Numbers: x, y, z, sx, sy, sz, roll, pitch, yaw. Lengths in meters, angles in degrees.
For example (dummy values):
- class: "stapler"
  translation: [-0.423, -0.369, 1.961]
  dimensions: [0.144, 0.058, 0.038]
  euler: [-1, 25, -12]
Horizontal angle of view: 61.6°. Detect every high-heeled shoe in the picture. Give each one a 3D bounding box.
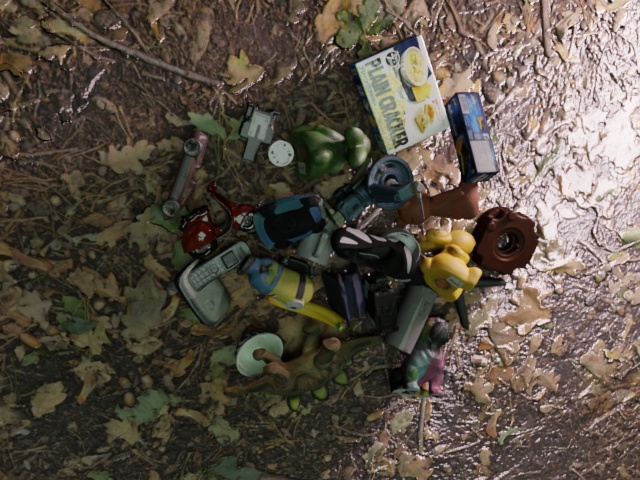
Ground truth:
- class: "high-heeled shoe"
  translation: [0.134, 0.049, 1.217]
  dimensions: [0.249, 0.145, 0.086]
  euler: [37, 121, -2]

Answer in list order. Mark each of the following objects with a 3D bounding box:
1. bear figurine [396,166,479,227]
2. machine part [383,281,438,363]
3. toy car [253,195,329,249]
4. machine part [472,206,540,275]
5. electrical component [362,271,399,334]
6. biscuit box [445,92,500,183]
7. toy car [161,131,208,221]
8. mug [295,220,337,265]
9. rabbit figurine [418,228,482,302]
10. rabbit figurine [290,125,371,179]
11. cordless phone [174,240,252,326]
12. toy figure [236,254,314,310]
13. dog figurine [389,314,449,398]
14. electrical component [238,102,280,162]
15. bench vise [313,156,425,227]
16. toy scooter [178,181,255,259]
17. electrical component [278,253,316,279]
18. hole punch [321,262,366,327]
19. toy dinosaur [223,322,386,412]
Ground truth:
- class: "bear figurine"
  translation: [0.274, -0.097, 1.271]
  dimensions: [0.196, 0.132, 0.120]
  euler: [-2, 147, 18]
- class: "machine part"
  translation: [0.225, 0.192, 1.333]
  dimensions: [0.079, 0.079, 0.243]
  euler: [29, 85, -19]
- class: "toy car"
  translation: [-0.065, -0.056, 1.199]
  dimensions: [0.162, 0.103, 0.109]
  euler: [-21, 116, 5]
- class: "machine part"
  translation: [0.467, 0.004, 1.360]
  dimensions: [0.179, 0.056, 0.179]
  euler: [-4, 109, -11]
- class: "electrical component"
  translation: [0.145, 0.145, 1.302]
  dimensions: [0.058, 0.115, 0.134]
  euler: [-11, 111, -10]
- class: "biscuit box"
  translation: [0.339, -0.231, 1.206]
  dimensions: [0.059, 0.063, 0.202]
  euler: [-5, 74, -15]
- class: "toy car"
  translation: [-0.284, -0.133, 1.136]
  dimensions: [0.053, 0.089, 0.202]
  euler: [19, 101, -14]
- class: "mug"
  translation: [-0.003, -0.004, 1.234]
  dimensions: [0.081, 0.109, 0.107]
  euler: [20, 90, -4]
- class: "rabbit figurine"
  translation: [0.313, 0.040, 1.306]
  dimensions: [0.162, 0.121, 0.173]
  euler: [31, 58, 7]
- class: "rabbit figurine"
  translation: [0.040, -0.205, 1.166]
  dimensions: [0.170, 0.159, 0.121]
  euler: [-17, 100, -23]
- class: "cordless phone"
  translation: [-0.223, 0.092, 1.226]
  dimensions: [0.184, 0.089, 0.146]
  euler: [-32, 111, -6]
- class: "toy figure"
  translation: [-0.095, 0.091, 1.210]
  dimensions: [0.180, 0.082, 0.089]
  euler: [35, 93, -17]
- class: "dog figurine"
  translation: [0.262, 0.291, 1.387]
  dimensions: [0.108, 0.191, 0.219]
  euler: [18, 68, -14]
- class: "electrical component"
  translation: [-0.137, -0.231, 1.160]
  dimensions: [0.075, 0.048, 0.119]
  euler: [11, 105, -15]
- class: "bench vise"
  translation: [0.130, -0.105, 1.167]
  dimensions: [0.224, 0.241, 0.128]
  euler: [-28, 108, -20]
- class: "toy scooter"
  translation: [-0.239, -0.050, 1.181]
  dimensions: [0.184, 0.075, 0.135]
  euler: [-31, 111, -5]
- class: "electrical component"
  translation: [-0.060, 0.070, 1.272]
  dimensions: [0.102, 0.045, 0.078]
  euler: [26, 98, -18]
- class: "hole punch"
  translation: [0.071, 0.122, 1.284]
  dimensions: [0.092, 0.116, 0.142]
  euler: [-16, 110, -16]
- class: "toy dinosaur"
  translation: [-0.005, 0.299, 1.308]
  dimensions: [0.471, 0.105, 0.198]
  euler: [-17, 130, -15]
